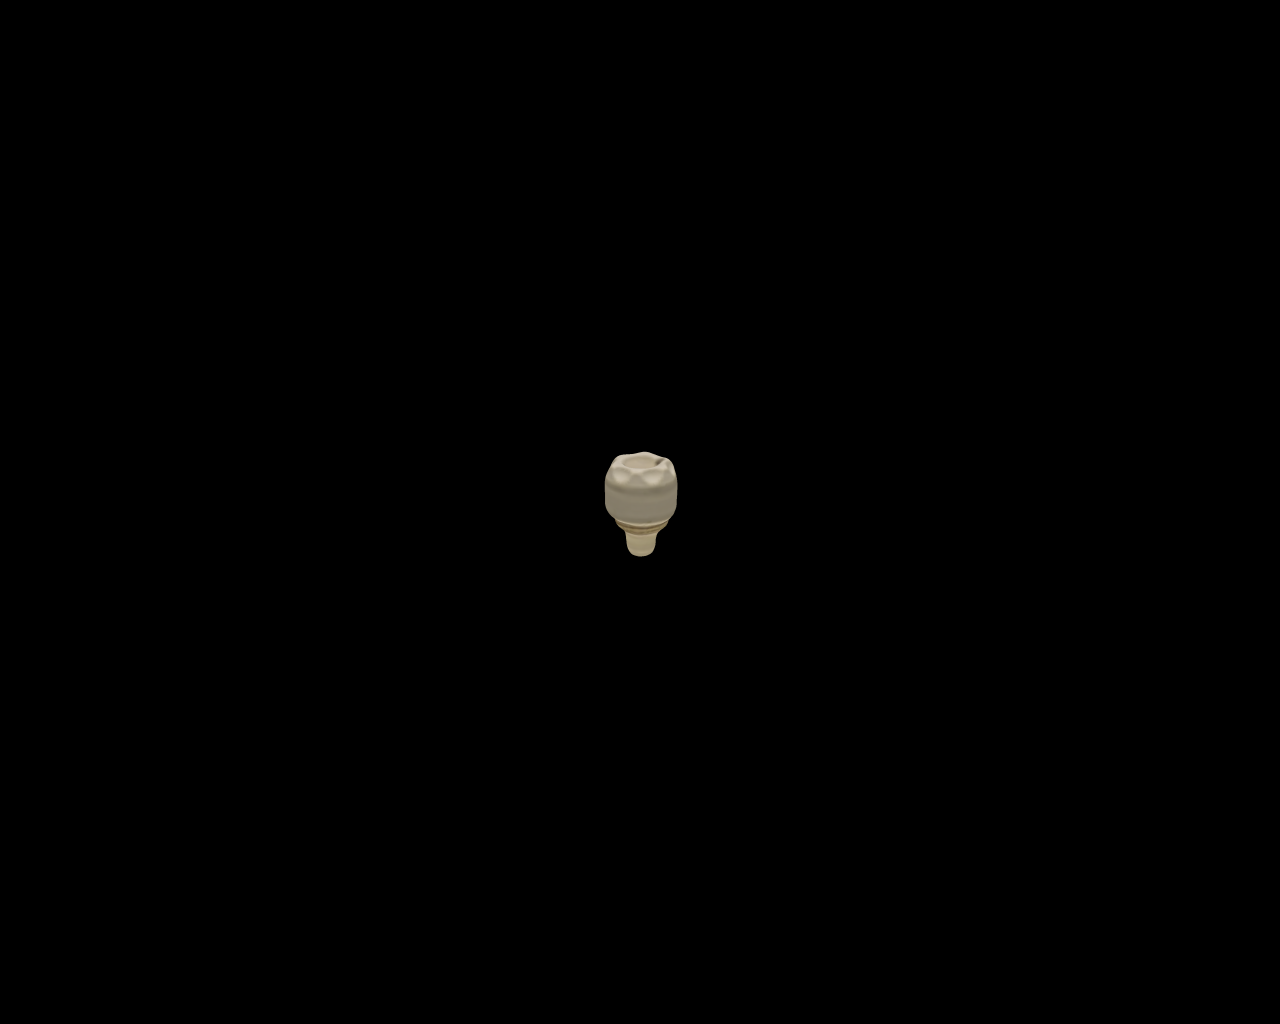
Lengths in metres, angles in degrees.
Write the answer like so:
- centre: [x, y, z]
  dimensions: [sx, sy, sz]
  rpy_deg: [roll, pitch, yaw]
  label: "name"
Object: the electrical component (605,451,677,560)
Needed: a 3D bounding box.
- centre: [0.001, -0.003, 0.650]
  dimensions: [0.043, 0.062, 0.043]
  rpy_deg: [0, 22, 0]
  label: "electrical component"
